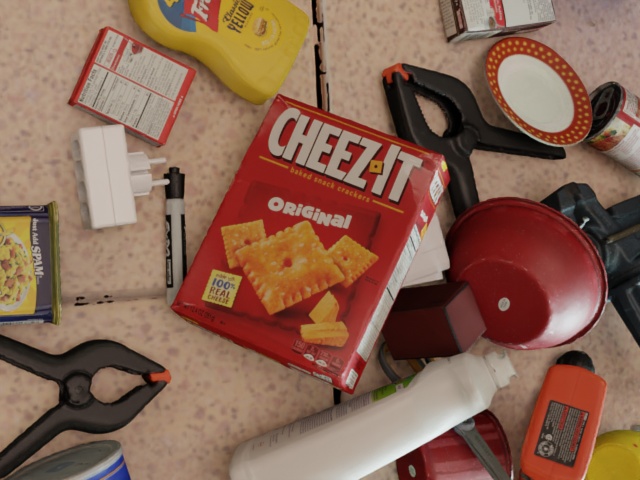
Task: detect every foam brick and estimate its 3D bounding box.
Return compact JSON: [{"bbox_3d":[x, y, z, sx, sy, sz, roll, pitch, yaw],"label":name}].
[{"bbox_3d":[0.101,0.075,0.975,0.052,0.078,0.051,-39,113,-46],"label":"foam brick"}]

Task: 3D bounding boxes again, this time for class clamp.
[{"bbox_3d":[0.144,-0.098,1.039,0.164,0.036,0.210,-45,104,-24],"label":"clamp"},{"bbox_3d":[-0.212,0.117,0.887,0.171,0.039,0.120,-16,96,-29],"label":"clamp"}]

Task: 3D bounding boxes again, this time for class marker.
[{"bbox_3d":[-0.126,-0.004,0.936,0.020,0.020,0.121,-1,89,-22],"label":"marker"}]

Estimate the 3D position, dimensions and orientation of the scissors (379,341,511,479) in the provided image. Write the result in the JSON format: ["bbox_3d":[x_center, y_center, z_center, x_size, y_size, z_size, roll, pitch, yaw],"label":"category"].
[{"bbox_3d":[0.138,0.155,0.977,0.096,0.016,0.202,-24,54,-39],"label":"scissors"}]

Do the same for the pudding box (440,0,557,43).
[{"bbox_3d":[0.172,-0.248,1.055,0.113,0.039,0.090,-12,90,-25],"label":"pudding box"}]

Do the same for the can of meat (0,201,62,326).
[{"bbox_3d":[-0.255,0.021,0.863,0.083,0.058,0.102,-2,89,-20],"label":"can of meat"}]

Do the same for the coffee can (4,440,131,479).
[{"bbox_3d":[-0.188,0.246,0.858,0.102,0.103,0.140,-20,96,-22],"label":"coffee can"}]

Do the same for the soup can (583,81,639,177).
[{"bbox_3d":[0.322,-0.109,1.096,0.102,0.069,0.068,28,78,-20],"label":"soup can"}]

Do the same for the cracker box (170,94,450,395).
[{"bbox_3d":[-0.006,0.001,0.917,0.164,0.072,0.213,22,79,16],"label":"cracker box"}]

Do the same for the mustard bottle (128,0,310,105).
[{"bbox_3d":[-0.107,-0.205,0.928,0.191,0.058,0.096,31,68,-18],"label":"mustard bottle"}]

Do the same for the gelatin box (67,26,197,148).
[{"bbox_3d":[-0.162,-0.131,0.920,0.089,0.030,0.073,25,81,-20],"label":"gelatin box"}]

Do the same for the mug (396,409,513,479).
[{"bbox_3d":[0.120,0.197,0.999,0.081,0.093,0.117,-4,68,-18],"label":"mug"}]

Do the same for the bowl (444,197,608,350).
[{"bbox_3d":[0.177,0.044,0.979,0.162,0.162,0.055,59,42,-11],"label":"bowl"}]

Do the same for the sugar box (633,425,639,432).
[{"bbox_3d":[0.397,0.266,1.129,0.176,0.048,0.093,22,81,-17],"label":"sugar box"}]

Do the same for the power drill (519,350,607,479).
[{"bbox_3d":[0.225,0.174,0.994,0.057,0.187,0.184,14,73,14],"label":"power drill"}]

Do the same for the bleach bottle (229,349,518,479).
[{"bbox_3d":[0.050,0.160,0.912,0.251,0.102,0.068,-25,95,4],"label":"bleach bottle"}]
